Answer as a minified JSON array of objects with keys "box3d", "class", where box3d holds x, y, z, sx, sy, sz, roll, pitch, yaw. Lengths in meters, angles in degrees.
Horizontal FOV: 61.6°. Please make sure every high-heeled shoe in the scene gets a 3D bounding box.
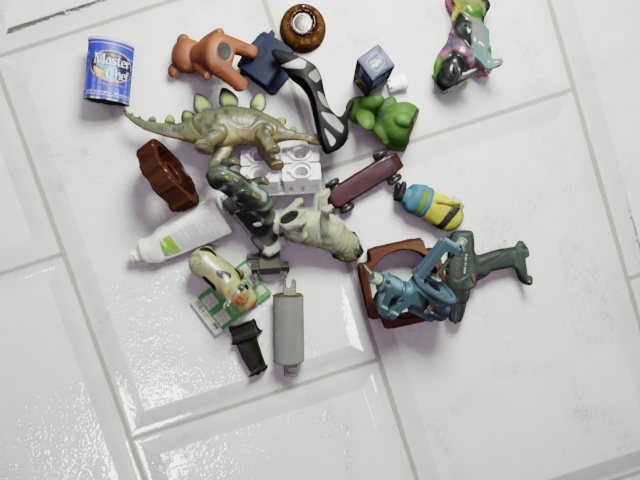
[{"box3d":[-0.032,-0.310,1.218,0.249,0.086,0.145,32,82,-9],"class":"high-heeled shoe"}]

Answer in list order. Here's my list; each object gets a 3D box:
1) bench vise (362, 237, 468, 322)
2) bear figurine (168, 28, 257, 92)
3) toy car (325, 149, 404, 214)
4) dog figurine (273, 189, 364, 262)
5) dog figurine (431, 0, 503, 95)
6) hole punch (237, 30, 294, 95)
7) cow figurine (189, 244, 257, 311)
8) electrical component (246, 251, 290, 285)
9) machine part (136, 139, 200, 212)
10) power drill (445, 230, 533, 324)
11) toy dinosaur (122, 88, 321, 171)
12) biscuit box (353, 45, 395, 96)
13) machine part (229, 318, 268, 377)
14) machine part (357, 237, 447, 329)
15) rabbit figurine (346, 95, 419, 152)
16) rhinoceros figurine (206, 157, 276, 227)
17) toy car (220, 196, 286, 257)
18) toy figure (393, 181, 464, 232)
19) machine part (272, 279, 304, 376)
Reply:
[{"box3d":[0.231,0.081,1.203,0.223,0.129,0.240,31,110,-11],"class":"bench vise"},{"box3d":[-0.261,-0.418,1.256,0.132,0.196,0.120,19,84,-42],"class":"bear figurine"},{"box3d":[0.107,-0.145,1.314,0.202,0.053,0.089,-32,99,5],"class":"toy car"},{"box3d":[-0.001,-0.002,1.284,0.172,0.121,0.190,-15,126,18],"class":"dog figurine"},{"box3d":[0.328,-0.480,1.273,0.192,0.108,0.219,-23,90,3],"class":"dog figurine"},{"box3d":[-0.127,-0.424,1.275,0.116,0.092,0.142,38,96,0],"class":"hole punch"},{"box3d":[-0.228,0.093,1.272,0.195,0.127,0.085,40,94,4],"class":"cow figurine"},{"box3d":[-0.126,0.065,1.319,0.102,0.078,0.045,-9,136,-7],"class":"electrical component"},{"box3d":[-0.353,-0.147,1.244,0.056,0.179,0.179,-32,94,5],"class":"machine part"},{"box3d":[0.410,0.086,1.329,0.207,0.086,0.232,-6,91,7],"class":"power drill"},{"box3d":[-0.228,-0.254,1.241,0.472,0.105,0.198,2,55,-6],"class":"toy dinosaur"},{"box3d":[0.119,-0.379,1.223,0.059,0.202,0.063,-36,93,3],"class":"biscuit box"},{"box3d":[-0.173,0.270,1.344,0.084,0.039,0.138,-18,93,-5],"class":"machine part"},{"box3d":[0.200,0.103,1.317,0.201,0.087,0.201,-13,93,-1],"class":"machine part"},{"box3d":[0.134,-0.285,1.270,0.170,0.159,0.121,20,103,13],"class":"rabbit figurine"},{"box3d":[-0.171,-0.100,1.205,0.112,0.073,0.190,-27,128,36],"class":"rhinoceros figurine"},{"box3d":[-0.162,-0.050,1.306,0.073,0.056,0.202,-39,83,-5],"class":"toy car"},{"box3d":[0.265,-0.083,1.309,0.180,0.082,0.089,18,112,-10],"class":"toy figure"},{"box3d":[-0.078,0.217,1.322,0.079,0.079,0.243,0,95,-1],"class":"machine part"}]
